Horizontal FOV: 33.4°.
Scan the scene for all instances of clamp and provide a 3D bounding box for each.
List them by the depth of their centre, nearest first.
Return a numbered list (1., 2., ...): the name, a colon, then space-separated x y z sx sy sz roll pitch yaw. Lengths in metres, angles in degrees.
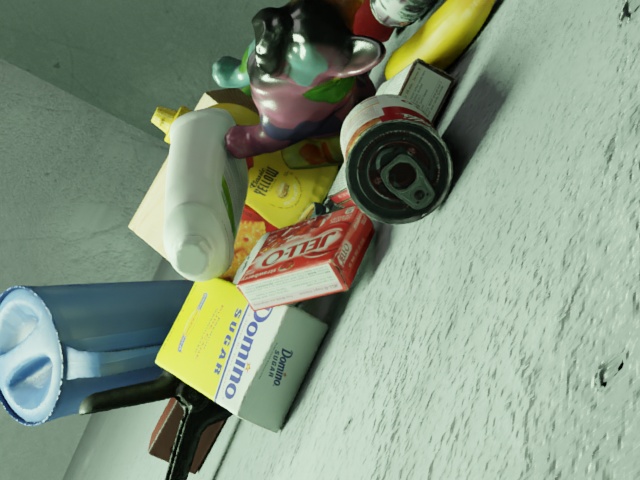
1. clamp: -0.127 0.137 0.956 0.171 0.120 0.039 -52 15 -23

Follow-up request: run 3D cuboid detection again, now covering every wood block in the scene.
1. wood block: -0.140 -0.079 1.331 0.206 0.090 0.090 -56 -12 23

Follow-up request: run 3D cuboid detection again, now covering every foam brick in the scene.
1. foam brick: -0.127 0.178 1.041 0.078 0.053 0.051 -62 10 9

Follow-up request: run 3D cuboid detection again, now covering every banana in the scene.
1. banana: 0.088 -0.158 0.858 0.069 0.037 0.198 -66 10 -8

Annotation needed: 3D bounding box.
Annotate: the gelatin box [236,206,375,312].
1. gelatin box: -0.010 0.013 0.799 0.089 0.030 0.073 -16 27 32

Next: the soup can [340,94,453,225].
1. soup can: 0.048 -0.057 0.712 0.068 0.068 0.102 -60 9 15

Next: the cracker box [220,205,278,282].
1. cracker box: -0.096 0.012 1.258 0.214 0.072 0.164 -58 10 30

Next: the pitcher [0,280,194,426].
1. pitcher: -0.194 0.104 1.080 0.242 0.149 0.145 -5 -41 -46

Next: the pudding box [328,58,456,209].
1. pudding box: 0.053 -0.076 0.822 0.113 0.039 0.090 -65 10 -8

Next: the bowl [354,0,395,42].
1. bowl: 0.070 -0.266 1.142 0.162 0.055 0.162 -62 2 3

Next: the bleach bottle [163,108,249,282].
1. bleach bottle: -0.105 -0.037 0.944 0.251 0.068 0.102 -93 -11 -69

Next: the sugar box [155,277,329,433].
1. sugar box: -0.068 0.085 0.862 0.176 0.048 0.093 12 74 63

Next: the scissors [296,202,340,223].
1. scissors: -0.007 0.001 0.992 0.096 0.016 0.202 -65 10 -2

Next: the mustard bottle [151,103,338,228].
1. mustard bottle: -0.083 -0.086 1.095 0.096 0.191 0.058 -58 11 28
